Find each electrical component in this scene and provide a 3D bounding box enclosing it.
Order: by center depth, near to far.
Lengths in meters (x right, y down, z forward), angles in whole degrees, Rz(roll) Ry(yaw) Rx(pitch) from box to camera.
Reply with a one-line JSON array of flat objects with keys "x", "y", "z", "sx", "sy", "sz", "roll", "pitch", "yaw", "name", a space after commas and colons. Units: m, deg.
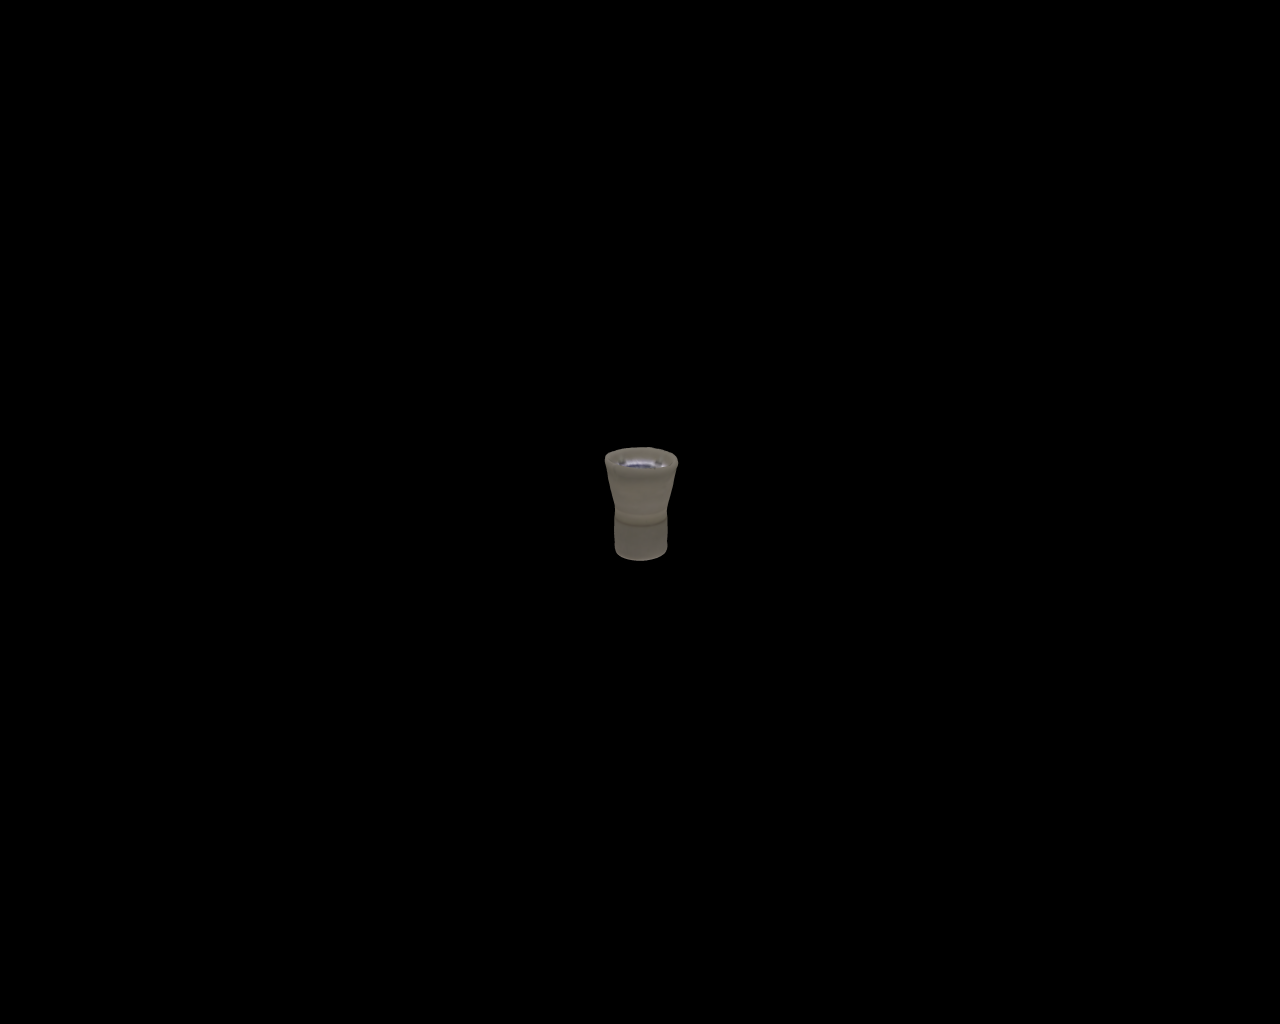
[{"x": 0.001, "y": -0.003, "z": 0.650, "sx": 0.044, "sy": 0.065, "sz": 0.044, "roll": 0, "pitch": 21, "yaw": 0, "name": "electrical component"}]
